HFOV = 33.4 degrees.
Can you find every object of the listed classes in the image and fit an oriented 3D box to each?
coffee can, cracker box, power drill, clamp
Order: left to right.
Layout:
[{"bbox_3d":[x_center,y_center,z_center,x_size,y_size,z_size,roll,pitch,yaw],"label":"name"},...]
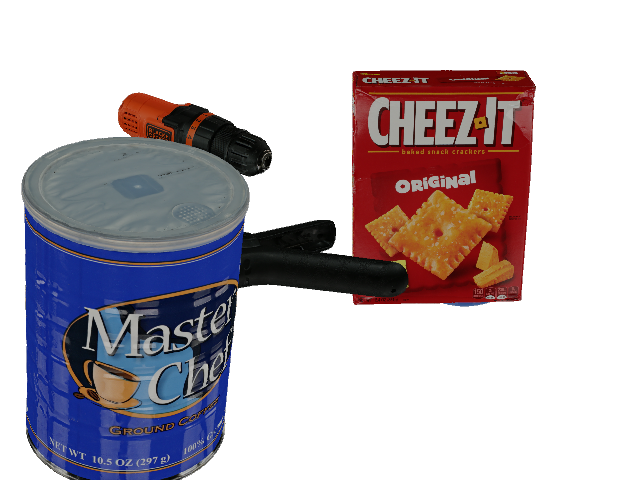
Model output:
[{"bbox_3d":[-0.092,0.034,0.520,0.102,0.140,0.103,6,29,-4],"label":"coffee can"},{"bbox_3d":[-0.130,-0.048,1.104,0.185,0.188,0.057,23,34,29],"label":"power drill"},{"bbox_3d":[-0.051,0.016,0.767,0.209,0.036,0.165,-3,13,-25],"label":"clamp"},{"bbox_3d":[0.110,-0.047,0.999,0.164,0.214,0.072,0,22,0],"label":"cracker box"}]

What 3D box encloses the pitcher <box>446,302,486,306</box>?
[{"bbox_3d":[0.178,-0.053,1.268,0.149,0.243,0.145,-3,24,4],"label":"pitcher"}]
